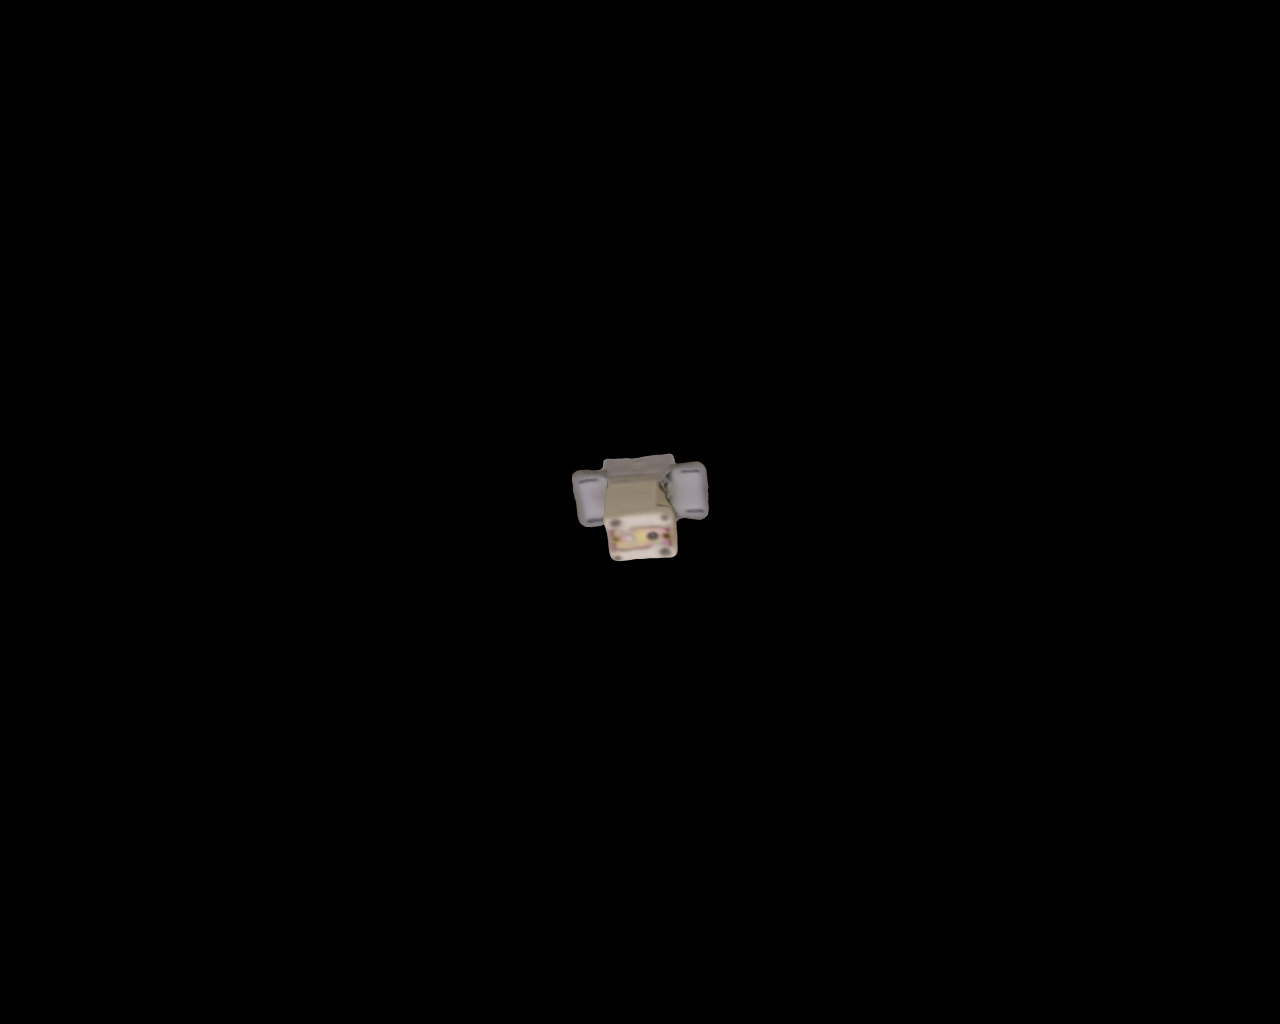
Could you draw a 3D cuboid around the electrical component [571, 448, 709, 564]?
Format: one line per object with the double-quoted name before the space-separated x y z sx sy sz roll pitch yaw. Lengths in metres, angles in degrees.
"electrical component" 0.001 -0.003 0.650 0.081 0.042 0.064 -5 37 4
